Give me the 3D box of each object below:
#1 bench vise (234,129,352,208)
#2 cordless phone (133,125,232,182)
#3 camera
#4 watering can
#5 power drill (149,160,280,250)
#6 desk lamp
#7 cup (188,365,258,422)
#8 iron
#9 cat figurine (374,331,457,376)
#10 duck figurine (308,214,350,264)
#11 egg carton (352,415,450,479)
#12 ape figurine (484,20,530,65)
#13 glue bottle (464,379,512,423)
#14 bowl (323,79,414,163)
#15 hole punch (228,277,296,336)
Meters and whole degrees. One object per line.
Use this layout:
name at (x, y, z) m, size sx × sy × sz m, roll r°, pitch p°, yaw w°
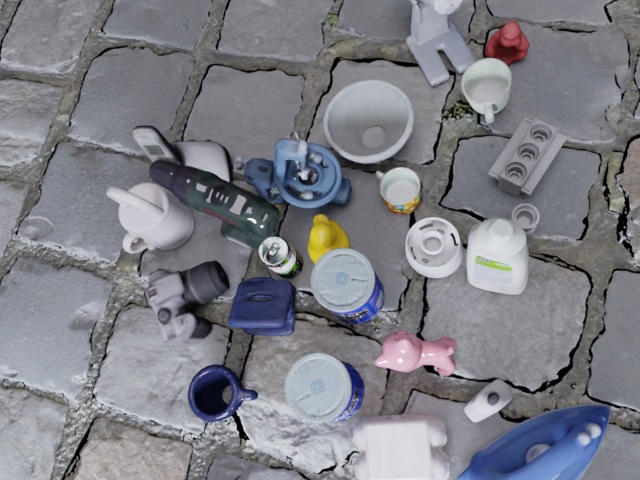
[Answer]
bench vise at (-0.061, -0.114, 0.998) m, size 0.207 × 0.220 × 0.121 m, roll -9°, pitch 72°, yaw 10°
cordless phone at (-0.255, -0.158, 1.074) m, size 0.147 × 0.185 × 0.094 m, roll -2°, pitch 73°, yaw 13°
camera at (-0.235, 0.103, 1.036) m, size 0.136 × 0.101 × 0.143 m, roll -25°, pitch 70°, yaw 5°
watering can at (-0.316, -0.062, 1.054) m, size 0.100 × 0.194 × 0.173 m, roll 1°, pitch 74°, yaw 14°
power drill at (-0.166, -0.056, 1.011) m, size 0.229 × 0.209 × 0.076 m, roll 21°, pitch 79°, yaw 18°
desk lamp at (0.203, -0.430, 1.037) m, size 0.118 × 0.214 × 0.203 m, roll -26°, pitch 69°, yaw 4°
cup at (-0.152, 0.261, 0.972) m, size 0.117 × 0.095 × 0.092 m, roll -1°, pitch 73°, yaw 13°
iron at (0.326, 0.314, 0.822) m, size 0.258 × 0.142 × 0.118 m, roll -37°, pitch 69°, yaw 0°
cat figurine at (0.154, 0.179, 0.915) m, size 0.127 × 0.118 × 0.067 m, roll -2°, pitch 73°, yaw 12°
duck figurine at (0.009, 0.004, 1.018) m, size 0.077 × 0.086 × 0.104 m, roll -11°, pitch 71°, yaw 10°
egg carton at (0.126, 0.330, 0.901) m, size 0.150 × 0.069 × 0.107 m, roll -7°, pitch 72°, yaw 11°
ape figurine at (0.345, -0.364, 1.050) m, size 0.077 × 0.092 × 0.076 m, roll 15°, pitch 77°, yaw 17°
glue bottle at (0.250, 0.237, 0.845) m, size 0.078 × 0.173 × 0.037 m, roll -39°, pitch 69°, yaw -1°
bowl at (0.094, -0.210, 1.069) m, size 0.167 × 0.075 × 0.167 m, roll -4°, pitch 73°, yaw 12°
hole punch at (-0.102, 0.114, 1.007) m, size 0.108 × 0.091 × 0.101 m, roll -2°, pitch 73°, yaw 13°
